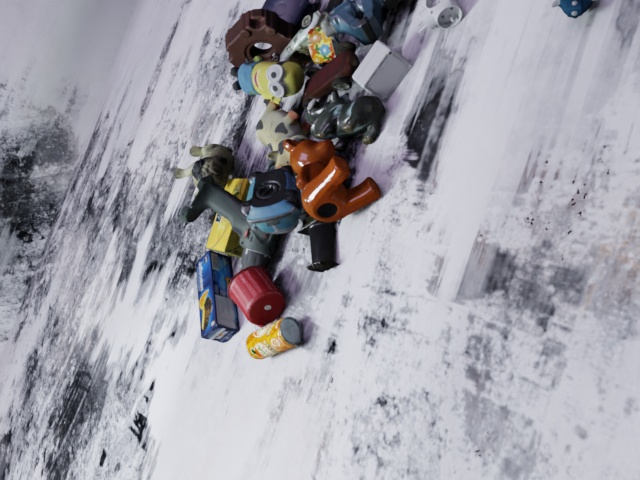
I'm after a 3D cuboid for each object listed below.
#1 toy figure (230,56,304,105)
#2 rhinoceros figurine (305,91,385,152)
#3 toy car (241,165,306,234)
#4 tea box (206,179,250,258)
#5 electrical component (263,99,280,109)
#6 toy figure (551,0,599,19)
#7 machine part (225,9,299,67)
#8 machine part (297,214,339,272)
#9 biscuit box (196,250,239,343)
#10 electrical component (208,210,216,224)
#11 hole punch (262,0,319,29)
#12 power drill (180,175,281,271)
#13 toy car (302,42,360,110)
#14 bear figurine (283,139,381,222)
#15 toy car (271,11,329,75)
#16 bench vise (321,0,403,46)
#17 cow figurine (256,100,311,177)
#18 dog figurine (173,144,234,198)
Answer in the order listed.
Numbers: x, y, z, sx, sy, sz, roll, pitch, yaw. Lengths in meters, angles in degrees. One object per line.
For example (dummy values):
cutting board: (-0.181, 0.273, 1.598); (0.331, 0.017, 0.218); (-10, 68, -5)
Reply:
toy figure: (-0.115, -0.355, 1.173); (0.180, 0.082, 0.089); (17, 55, 41)
rhinoceros figurine: (0.037, -0.232, 1.019); (0.190, 0.073, 0.112); (8, 80, 52)
toy car: (-0.084, -0.065, 1.021); (0.109, 0.102, 0.162); (-13, 40, 5)
tea box: (-0.184, -0.049, 1.203); (0.098, 0.068, 0.169); (6, 78, 52)
electrical component: (-0.111, -0.347, 1.300); (0.063, 0.021, 0.094); (-59, 39, 12)
toy figure: (0.350, -0.362, 0.717); (0.064, 0.058, 0.154); (0, 77, 56)
machine part: (-0.133, -0.453, 1.263); (0.179, 0.179, 0.056); (-26, 57, 42)
machine part: (-0.002, -0.003, 0.985); (0.084, 0.039, 0.139); (-30, 48, 28)
biscuit box: (-0.228, 0.121, 1.179); (0.063, 0.059, 0.203); (-42, 44, 30)
electrical component: (-0.228, -0.077, 1.271); (0.045, 0.078, 0.102); (13, 78, 34)
hole punch: (-0.081, -0.551, 1.314); (0.142, 0.092, 0.116); (-55, 43, 11)
power drill: (-0.179, -0.028, 1.103); (0.207, 0.086, 0.232); (25, 84, 13)
toy car: (0.019, -0.325, 1.090); (0.202, 0.053, 0.089); (-13, 71, 63)
bear figurine: (0.012, -0.129, 0.969); (0.132, 0.120, 0.196); (-38, 41, 28)
toy car: (-0.039, -0.422, 1.204); (0.201, 0.073, 0.056); (-42, 49, 30)
bench vise: (0.079, -0.502, 1.048); (0.224, 0.128, 0.241); (-35, 65, 26)
cow figurine: (-0.079, -0.210, 1.143); (0.127, 0.085, 0.195); (-55, 41, 8)
dog figurine: (-0.241, -0.178, 1.276); (0.191, 0.121, 0.172); (-6, 50, 56)
